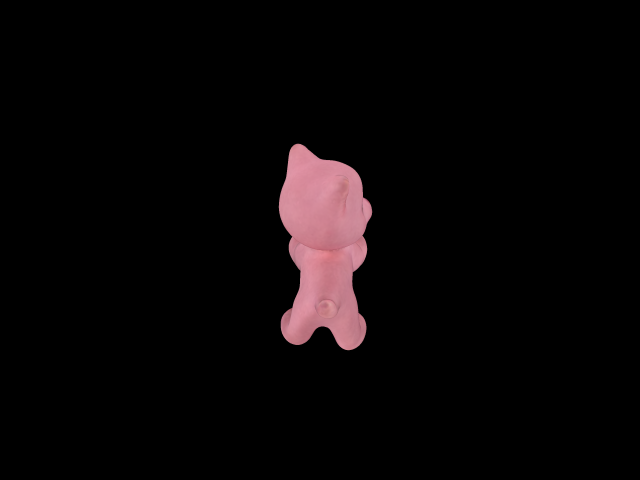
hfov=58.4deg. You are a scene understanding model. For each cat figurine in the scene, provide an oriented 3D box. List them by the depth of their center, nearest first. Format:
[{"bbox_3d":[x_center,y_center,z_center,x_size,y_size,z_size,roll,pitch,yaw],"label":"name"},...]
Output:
[{"bbox_3d":[0.004,0.001,0.400,0.067,0.118,0.128,0,65,0],"label":"cat figurine"}]
